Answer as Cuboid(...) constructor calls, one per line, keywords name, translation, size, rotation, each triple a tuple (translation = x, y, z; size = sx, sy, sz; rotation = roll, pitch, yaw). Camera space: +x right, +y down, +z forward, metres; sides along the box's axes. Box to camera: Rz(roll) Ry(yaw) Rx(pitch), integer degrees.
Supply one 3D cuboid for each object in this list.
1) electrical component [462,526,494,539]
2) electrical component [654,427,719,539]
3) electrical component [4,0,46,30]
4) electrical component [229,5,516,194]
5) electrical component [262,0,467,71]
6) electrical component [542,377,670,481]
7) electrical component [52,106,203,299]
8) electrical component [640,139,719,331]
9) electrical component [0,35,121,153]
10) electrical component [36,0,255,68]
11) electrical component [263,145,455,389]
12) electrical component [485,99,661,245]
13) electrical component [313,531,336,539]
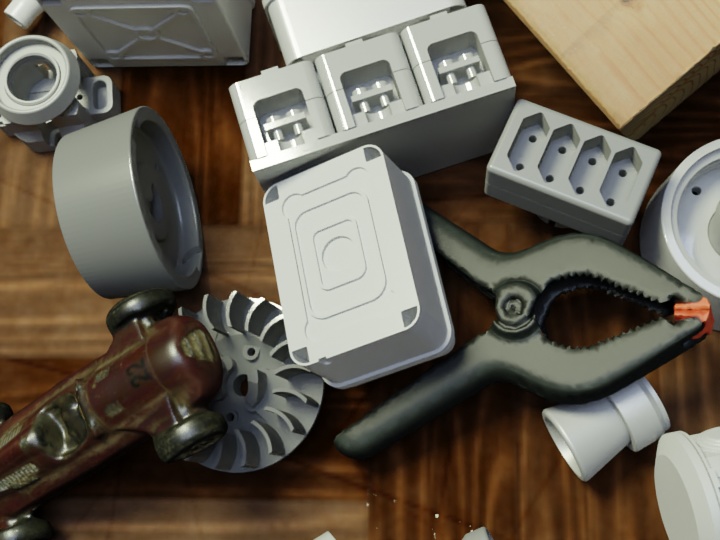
Cuboid(name="electrical component", translation=(0.055, 0.166, 0.579), size=(0.046, 0.040, 0.040), rotation=(-25, 74, 5))
Cuboid(name="electrical component", translation=(0.188, 0.120, 0.557), size=(0.051, 0.080, 0.080), rotation=(-11, 74, -3))
Cuboid(name="electrical component", translation=(-0.205, -0.186, 0.700), size=(0.043, 0.043, 0.062), rotation=(34, 82, 13))
Cuboid(name="electrical component", translation=(0.008, -0.092, 0.628), size=(0.150, 0.089, 0.061), rotation=(-18, 74, 1))
Cuboid(name="electrical component", translation=(0.003, -0.153, 0.651), size=(0.113, 0.078, 0.057), rotation=(-18, 77, 1))
Cuboid(name="electrical component", translation=(0.135, 0.083, 0.590), size=(0.055, 0.045, 0.045), rotation=(-29, 74, -3))
Cuboid(name="electrical component", translation=(-0.138, -0.035, 0.621), size=(0.060, 0.108, 0.108), rotation=(-13, 74, 8))
Cuboid(name="electrical component", translation=(0.216, -0.024, 0.603), size=(0.108, 0.060, 0.108), rotation=(-2, 75, 6))
Cuboid(name="electrical component", translation=(-0.196, -0.110, 0.671), size=(0.078, 0.057, 0.058), rotation=(-7, 74, 4))
Cuboid(name="electrical component", translation=(-0.128, -0.168, 0.653), size=(0.109, 0.108, 0.056), rotation=(0, 77, 6))
Cuboid(name="electrical component", translation=(0.000, 0.000, 0.587), size=(0.078, 0.057, 0.113), rotation=(-21, 63, 18))
Cuboid(name="electrical component", translation=(0.117, -0.048, 0.611), size=(0.083, 0.075, 0.047), rotation=(23, 75, 11))
Cuboid(name="electrical component", translation=(-0.010, 0.187, 0.552), size=(0.064, 0.099, 0.099), rotation=(-36, 74, -11))
